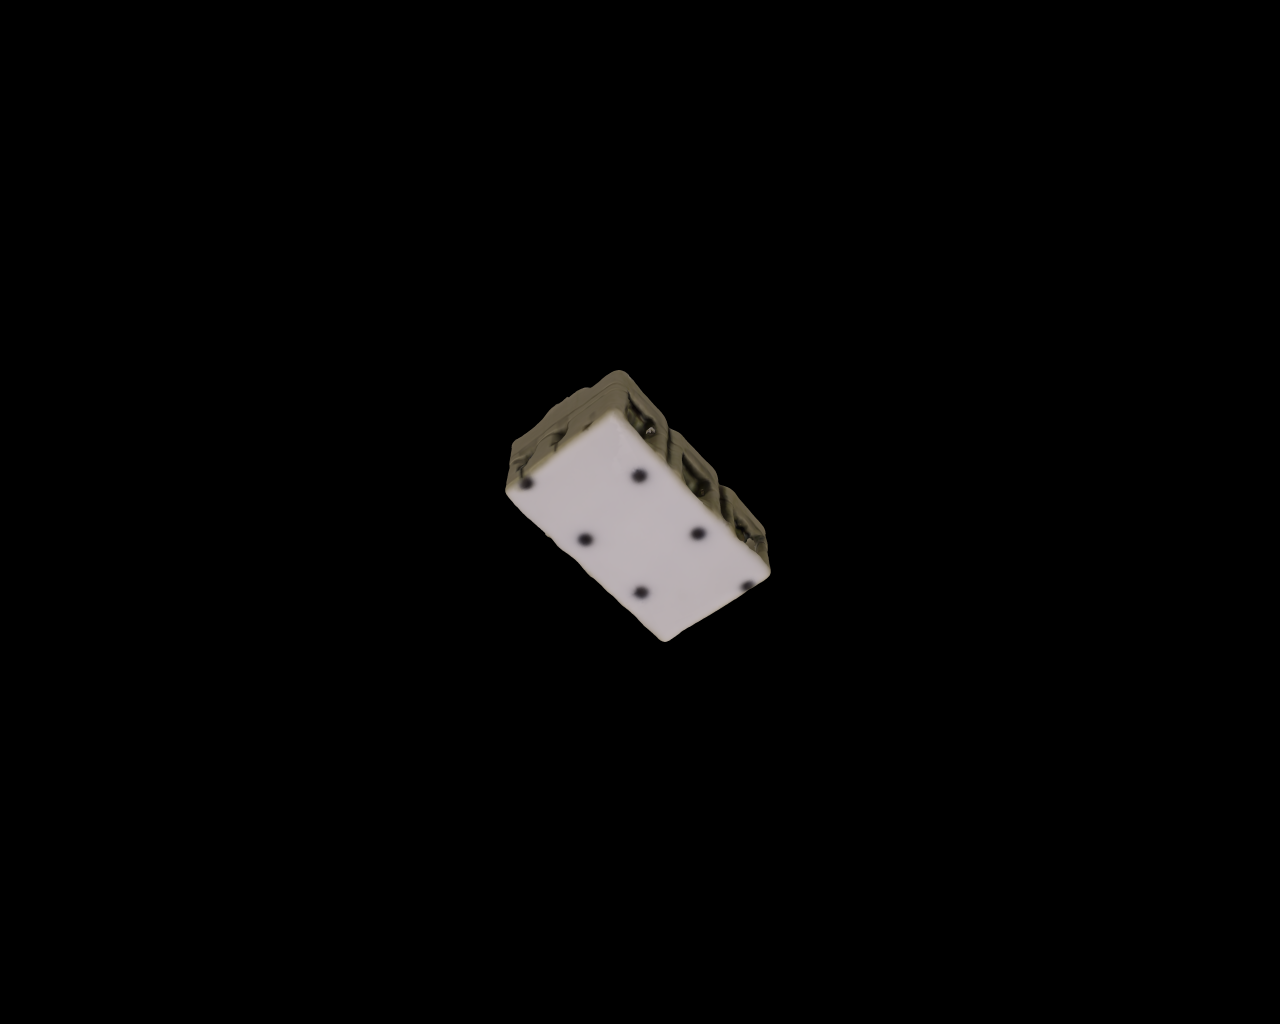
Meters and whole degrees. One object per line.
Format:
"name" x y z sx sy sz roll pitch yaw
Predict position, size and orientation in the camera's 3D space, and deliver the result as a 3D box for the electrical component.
"electrical component" 0.001 -0.003 0.650 0.089 0.150 0.062 -33 28 20
